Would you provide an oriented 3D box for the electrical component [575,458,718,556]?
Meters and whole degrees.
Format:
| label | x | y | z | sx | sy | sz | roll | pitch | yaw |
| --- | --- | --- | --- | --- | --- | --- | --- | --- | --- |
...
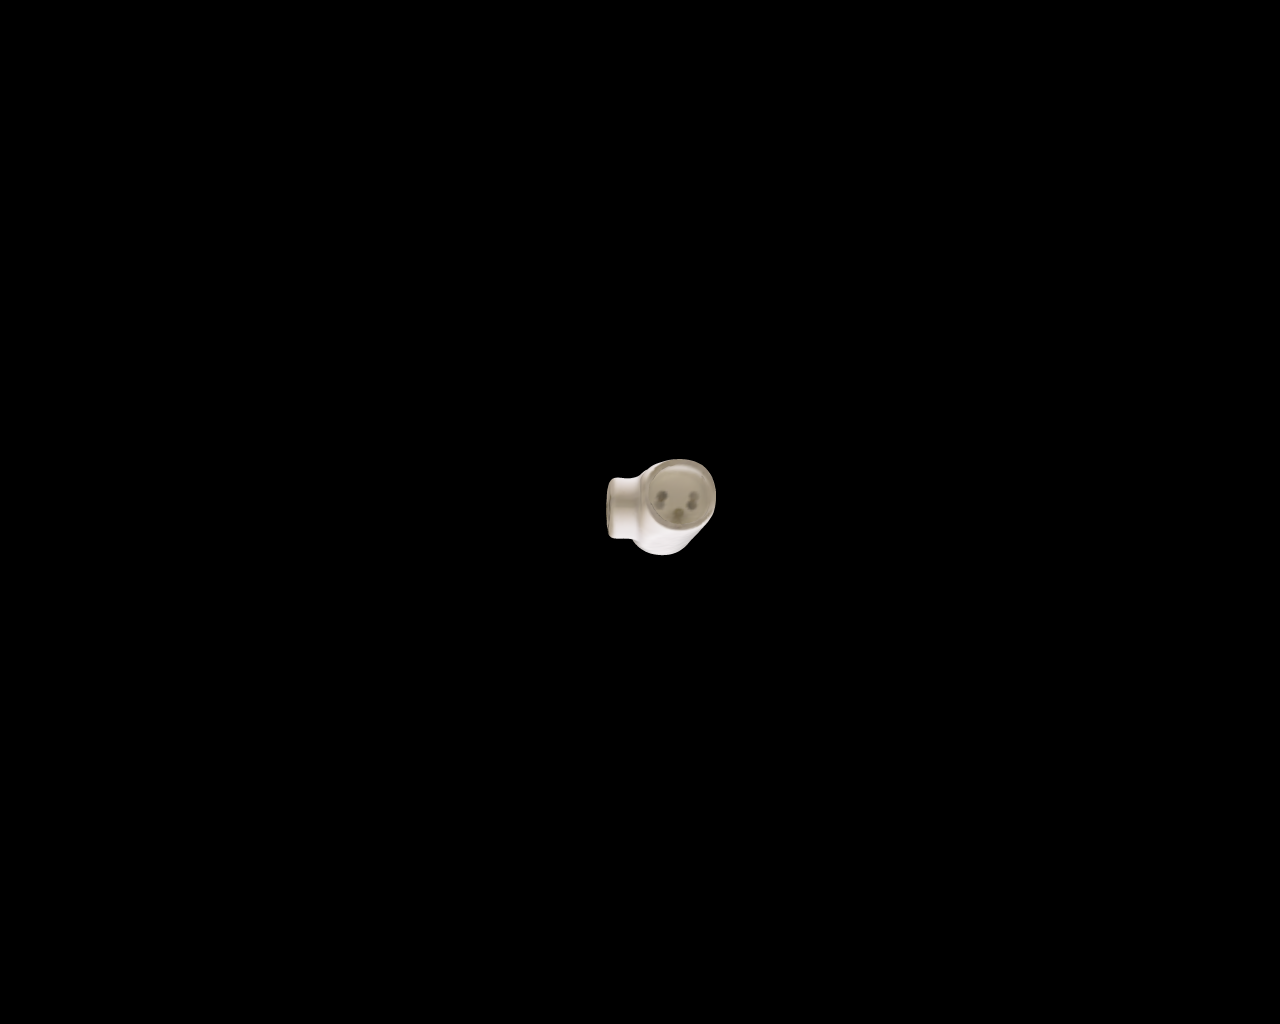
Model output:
| label | x | y | z | sx | sy | sz | roll | pitch | yaw |
| --- | --- | --- | --- | --- | --- | --- | --- | --- | --- |
| electrical component | 0.001 | -0.003 | 0.650 | 0.079 | 0.044 | 0.077 | 2 | -14 | -7 |
